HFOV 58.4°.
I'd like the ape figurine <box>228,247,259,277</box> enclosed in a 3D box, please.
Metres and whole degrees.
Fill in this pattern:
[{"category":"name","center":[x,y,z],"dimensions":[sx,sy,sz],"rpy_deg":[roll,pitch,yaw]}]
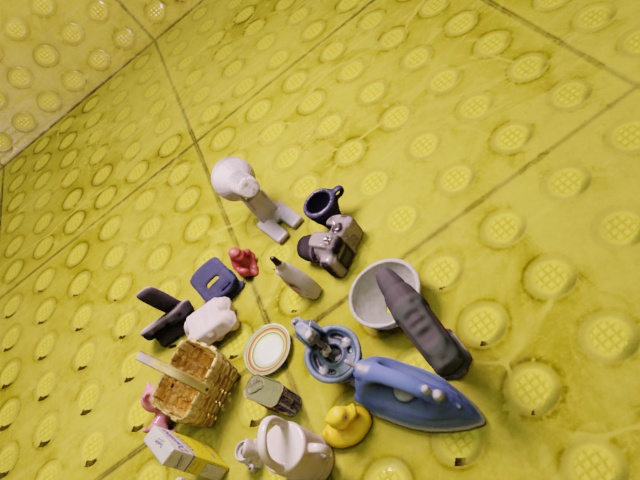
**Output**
[{"category":"ape figurine","center":[-0.211,0.053,1.533],"dimensions":[0.075,0.092,0.078],"rpy_deg":[8,63,39]}]

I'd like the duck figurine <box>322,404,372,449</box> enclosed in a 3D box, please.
[{"category":"duck figurine","center":[0.041,0.360,1.130],"dimensions":[0.104,0.086,0.077],"rpy_deg":[-36,45,8]}]

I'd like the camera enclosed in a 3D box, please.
[{"category":"camera","center":[0.013,0.005,1.405],"dimensions":[0.136,0.101,0.143],"rpy_deg":[7,63,38]}]

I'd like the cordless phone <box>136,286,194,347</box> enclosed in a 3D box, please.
[{"category":"cordless phone","center":[-0.439,0.192,1.523],"dimensions":[0.147,0.186,0.094],"rpy_deg":[-37,45,6]}]

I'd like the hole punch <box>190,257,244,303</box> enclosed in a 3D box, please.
[{"category":"hole punch","center":[-0.276,0.115,1.534],"dimensions":[0.109,0.091,0.100],"rpy_deg":[-45,44,-2]}]

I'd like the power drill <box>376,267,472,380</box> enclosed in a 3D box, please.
[{"category":"power drill","center":[0.200,0.171,1.071],"dimensions":[0.075,0.209,0.229],"rpy_deg":[-39,44,5]}]

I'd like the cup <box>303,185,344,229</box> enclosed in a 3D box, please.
[{"category":"cup","center":[0.027,-0.080,1.463],"dimensions":[0.118,0.095,0.091],"rpy_deg":[-40,44,3]}]

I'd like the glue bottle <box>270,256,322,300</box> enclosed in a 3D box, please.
[{"category":"glue bottle","center":[-0.068,0.084,1.351],"dimensions":[0.077,0.174,0.037],"rpy_deg":[9,64,39]}]

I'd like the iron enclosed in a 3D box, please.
[{"category":"iron","center":[0.167,0.278,1.063],"dimensions":[0.257,0.142,0.119],"rpy_deg":[8,63,39]}]

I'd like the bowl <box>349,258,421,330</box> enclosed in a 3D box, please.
[{"category":"bowl","center":[0.151,0.128,1.235],"dimensions":[0.167,0.075,0.167],"rpy_deg":[-19,49,23]}]

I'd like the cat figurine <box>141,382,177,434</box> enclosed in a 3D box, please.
[{"category":"cat figurine","center":[-0.395,0.409,1.378],"dimensions":[0.067,0.118,0.128],"rpy_deg":[-15,51,26]}]

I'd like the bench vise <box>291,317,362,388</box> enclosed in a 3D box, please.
[{"category":"bench vise","center":[-0.011,0.218,1.177],"dimensions":[0.206,0.220,0.121],"rpy_deg":[10,65,40]}]

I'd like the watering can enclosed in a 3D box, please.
[{"category":"watering can","center":[-0.068,0.404,1.097],"dimensions":[0.172,0.195,0.100],"rpy_deg":[-30,46,13]}]

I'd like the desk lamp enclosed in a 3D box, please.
[{"category":"desk lamp","center":[-0.177,-0.119,1.550],"dimensions":[0.118,0.214,0.202],"rpy_deg":[-49,45,-6]}]

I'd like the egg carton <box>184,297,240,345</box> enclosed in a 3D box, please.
[{"category":"egg carton","center":[-0.280,0.219,1.474],"dimensions":[0.150,0.070,0.107],"rpy_deg":[-37,45,7]}]
